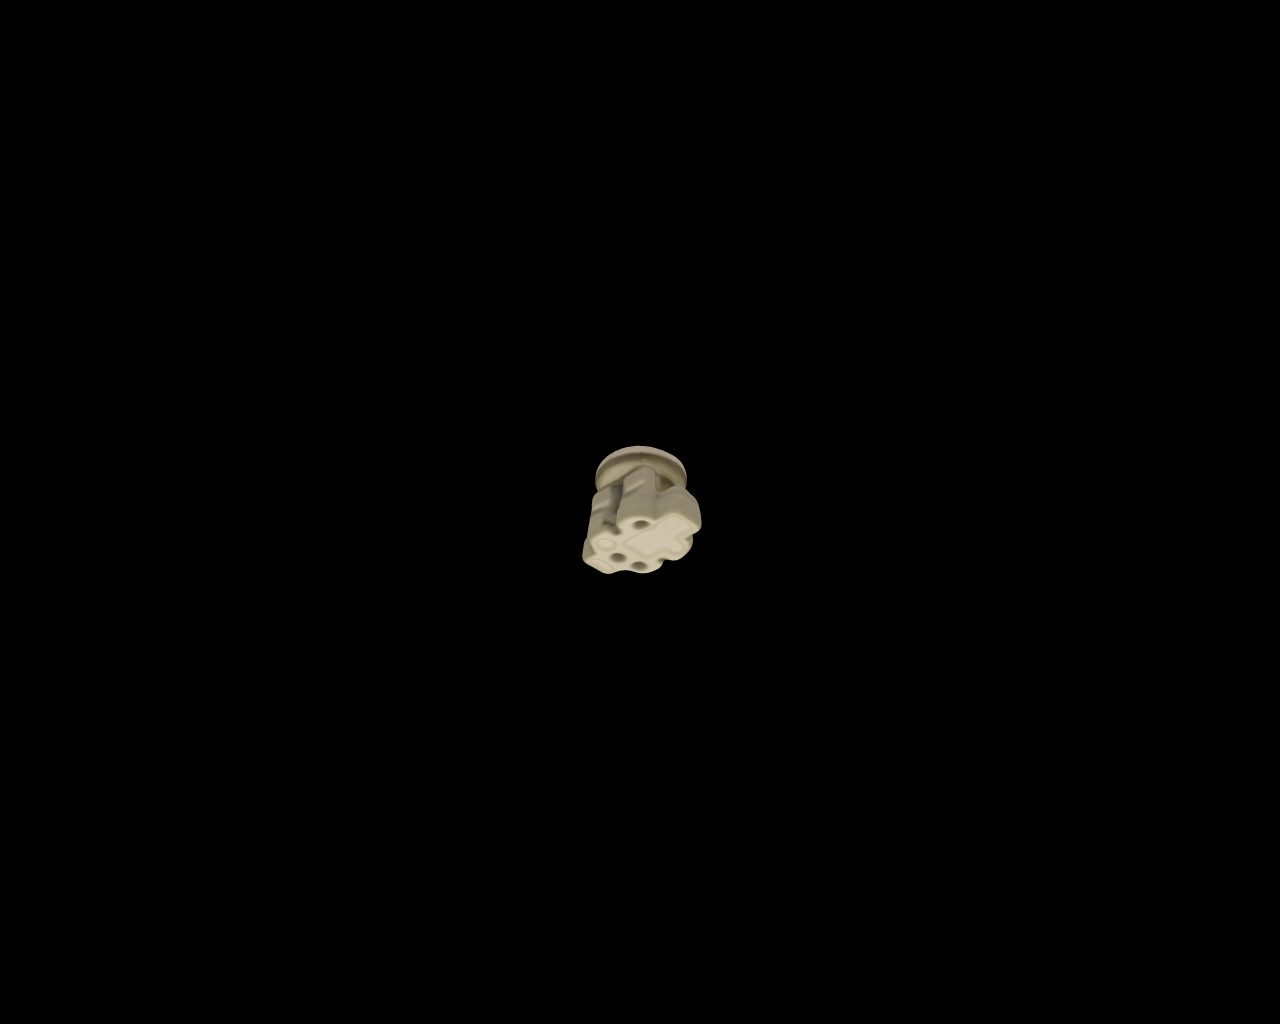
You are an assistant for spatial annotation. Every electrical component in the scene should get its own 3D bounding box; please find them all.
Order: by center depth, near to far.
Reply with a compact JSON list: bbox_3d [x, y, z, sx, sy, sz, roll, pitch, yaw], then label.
[{"bbox_3d":[0.001,-0.003,0.650,0.078,0.057,0.058,-29,-46,33],"label":"electrical component"}]
